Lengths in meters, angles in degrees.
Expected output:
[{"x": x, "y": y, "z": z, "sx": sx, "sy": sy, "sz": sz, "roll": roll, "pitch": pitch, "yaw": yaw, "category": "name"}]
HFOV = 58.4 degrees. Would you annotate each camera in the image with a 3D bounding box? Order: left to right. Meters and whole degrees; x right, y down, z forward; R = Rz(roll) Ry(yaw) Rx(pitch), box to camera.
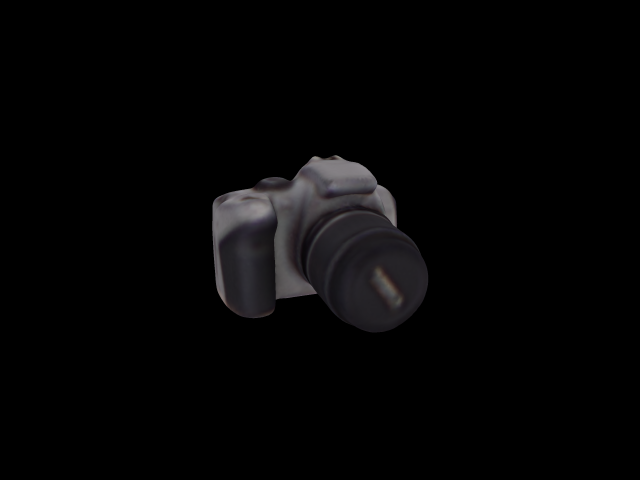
[{"x": 0.004, "y": 0.001, "z": 0.400, "sx": 0.143, "sy": 0.101, "sz": 0.136, "roll": -7, "pitch": 21, "yaw": -18, "category": "camera"}]
